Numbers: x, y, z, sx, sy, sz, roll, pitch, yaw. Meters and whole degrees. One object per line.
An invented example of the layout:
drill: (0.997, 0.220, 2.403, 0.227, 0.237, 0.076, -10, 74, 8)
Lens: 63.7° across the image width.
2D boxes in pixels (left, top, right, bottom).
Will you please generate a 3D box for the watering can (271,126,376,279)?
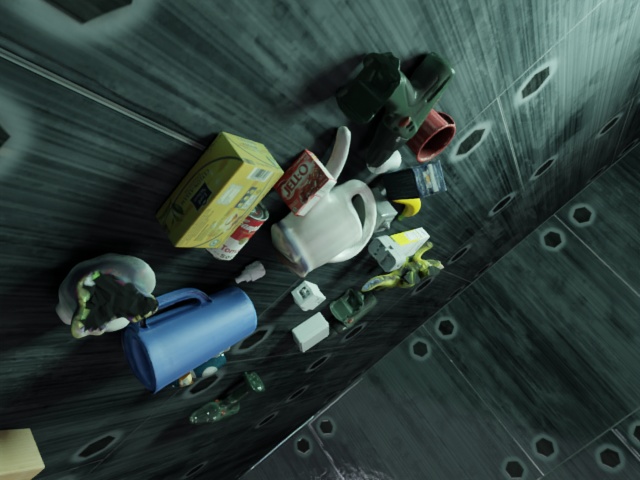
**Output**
watering can: (0.003, -0.049, 0.982, 0.225, 0.106, 0.340, -33, 143, -9)

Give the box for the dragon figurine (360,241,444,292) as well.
dragon figurine: (0.264, 0.129, 1.730, 0.413, 0.124, 0.238, -18, 159, -26)

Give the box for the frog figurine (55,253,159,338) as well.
frog figurine: (-0.317, 0.079, 0.768, 0.139, 0.121, 0.159, -38, -165, -19)
